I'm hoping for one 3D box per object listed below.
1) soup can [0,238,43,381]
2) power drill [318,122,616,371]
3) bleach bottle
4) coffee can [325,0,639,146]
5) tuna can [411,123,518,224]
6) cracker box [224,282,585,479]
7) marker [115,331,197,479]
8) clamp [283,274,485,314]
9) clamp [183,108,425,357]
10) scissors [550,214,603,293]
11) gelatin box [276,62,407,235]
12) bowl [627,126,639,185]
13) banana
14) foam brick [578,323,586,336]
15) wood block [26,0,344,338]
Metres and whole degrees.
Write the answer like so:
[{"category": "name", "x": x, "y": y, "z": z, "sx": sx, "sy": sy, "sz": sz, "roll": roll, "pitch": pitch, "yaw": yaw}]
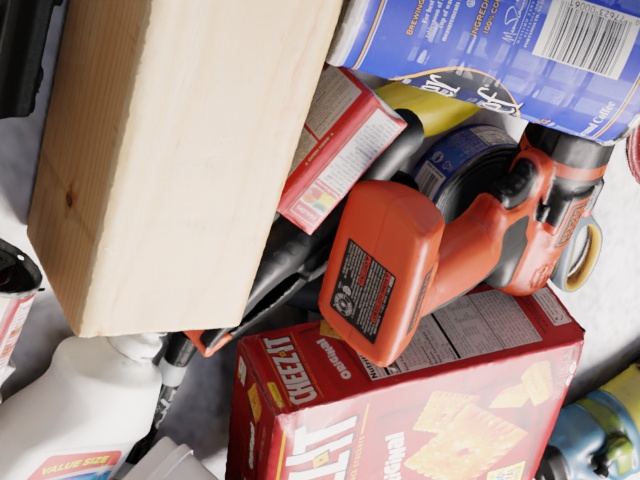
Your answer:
[{"category": "soup can", "x": -0.184, "y": 0.050, "z": 0.514, "sx": 0.068, "sy": 0.069, "sz": 0.102, "roll": 13, "pitch": 110, "yaw": -42}, {"category": "power drill", "x": 0.092, "y": -0.020, "z": 0.585, "sx": 0.187, "sy": 0.057, "sz": 0.185, "roll": -23, "pitch": 141, "yaw": -37}, {"category": "bleach bottle", "x": -0.175, "y": 0.140, "z": 0.611, "sx": 0.102, "sy": 0.068, "sz": 0.251, "roll": 24, "pitch": 107, "yaw": -46}, {"category": "coffee can", "x": 0.083, "y": -0.111, "z": 0.491, "sx": 0.140, "sy": 0.102, "sz": 0.103, "roll": 16, "pitch": 120, "yaw": -6}, {"category": "tuna can", "x": 0.097, "y": -0.031, "z": 0.680, "sx": 0.086, "sy": 0.034, "sz": 0.086, "roll": -20, "pitch": 134, "yaw": -22}, {"category": "cracker box", "x": 0.052, "y": 0.120, "z": 0.696, "sx": 0.213, "sy": 0.072, "sz": 0.164, "roll": -11, "pitch": 134, "yaw": -21}, {"category": "marker", "x": -0.101, "y": 0.099, "z": 0.660, "sx": 0.020, "sy": 0.020, "sz": 0.121, "roll": 7, "pitch": 120, "yaw": -39}, {"category": "clamp", "x": 0.046, "y": 0.064, "z": 0.722, "sx": 0.209, "sy": 0.036, "sz": 0.165, "roll": -12, "pitch": 133, "yaw": -22}, {"category": "clamp", "x": -0.004, "y": 0.001, "z": 0.604, "sx": 0.171, "sy": 0.039, "sz": 0.120, "roll": -40, "pitch": 160, "yaw": 3}, {"category": "scissors", "x": 0.165, "y": -0.028, "z": 0.745, "sx": 0.096, "sy": 0.016, "sz": 0.202, "roll": -27, "pitch": 136, "yaw": -14}, {"category": "gelatin box", "x": -0.003, "y": -0.055, "z": 0.545, "sx": 0.030, "sy": 0.089, "sz": 0.073, "roll": 36, "pitch": 101, "yaw": -32}, {"category": "bowl", "x": 0.300, "y": -0.088, "z": 0.761, "sx": 0.161, "sy": 0.055, "sz": 0.162, "roll": -19, "pitch": 134, "yaw": -21}, {"category": "banana", "x": 0.099, "y": -0.117, "z": 0.602, "sx": 0.198, "sy": 0.037, "sz": 0.069, "roll": -40, "pitch": 149, "yaw": -1}, {"category": "foam brick", "x": 0.155, "y": 0.086, "z": 0.809, "sx": 0.052, "sy": 0.051, "sz": 0.078, "roll": -10, "pitch": 131, "yaw": -32}, {"category": "wood block", "x": -0.066, "y": -0.066, "z": 0.490, "sx": 0.090, "sy": 0.091, "sz": 0.206, "roll": -2, "pitch": 126, "yaw": -33}]
